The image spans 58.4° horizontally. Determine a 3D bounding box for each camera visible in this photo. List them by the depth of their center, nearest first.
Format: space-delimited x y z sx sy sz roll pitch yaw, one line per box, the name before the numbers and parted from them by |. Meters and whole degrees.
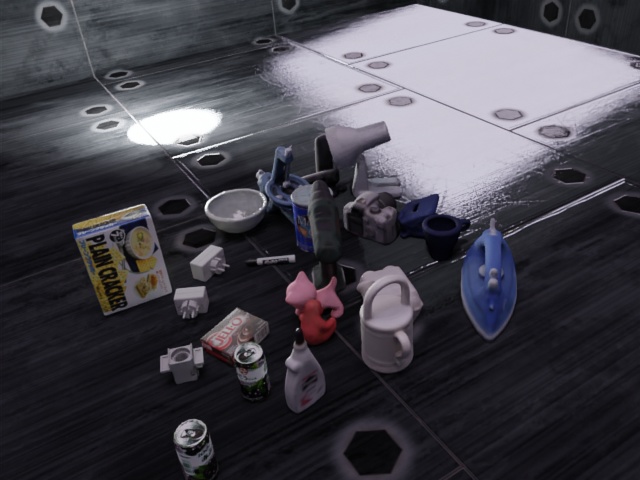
camera | 0.149 -0.075 1.474 0.142 0.101 0.137 23 43 35

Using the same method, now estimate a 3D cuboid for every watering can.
watering can | 0.119 0.143 1.072 0.101 0.194 0.172 -31 42 -33

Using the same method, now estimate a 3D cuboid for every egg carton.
egg carton | 0.146 0.117 1.219 0.107 0.069 0.150 -14 35 -13

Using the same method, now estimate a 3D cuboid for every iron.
iron | 0.357 0.073 1.192 0.118 0.142 0.258 3 35 12

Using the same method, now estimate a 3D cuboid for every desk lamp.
desk lamp | 0.121 -0.226 1.601 0.203 0.214 0.118 -4 34 1

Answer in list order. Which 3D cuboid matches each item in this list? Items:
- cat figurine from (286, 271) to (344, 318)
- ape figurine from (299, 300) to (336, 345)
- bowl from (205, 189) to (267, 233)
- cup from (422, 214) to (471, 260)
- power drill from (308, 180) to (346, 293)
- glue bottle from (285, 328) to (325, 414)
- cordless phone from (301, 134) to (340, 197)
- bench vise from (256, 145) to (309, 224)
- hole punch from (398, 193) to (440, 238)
cat figurine | -0.017 0.116 1.198 0.128 0.118 0.067 -18 36 -18
ape figurine | -0.010 0.159 1.155 0.077 0.092 0.076 21 42 33
bowl | -0.219 -0.067 1.533 0.167 0.075 0.167 -3 34 3
cup | 0.299 -0.004 1.355 0.118 0.095 0.091 -12 35 -11
power drill | 0.012 0.005 1.278 0.075 0.209 0.229 -7 34 -3
glue bottle | -0.030 0.220 0.995 0.037 0.173 0.078 26 45 37
cordless phone | -0.020 -0.207 1.615 0.148 0.185 0.093 -20 37 -21
bench vise | -0.115 -0.156 1.522 0.206 0.220 0.122 17 40 29
hole punch | 0.252 -0.064 1.454 0.101 0.091 0.109 6 35 16
